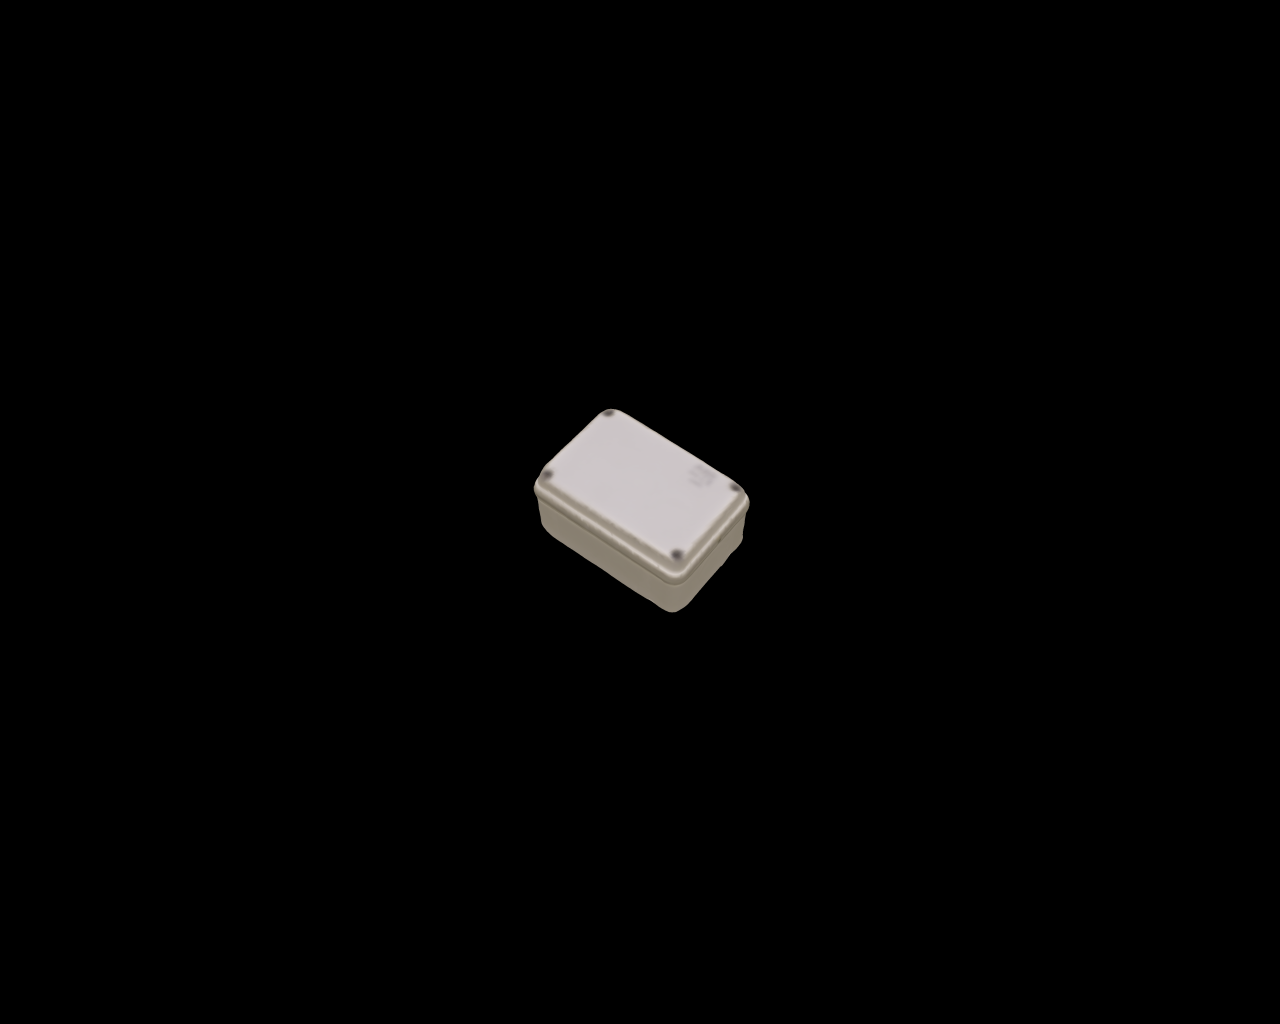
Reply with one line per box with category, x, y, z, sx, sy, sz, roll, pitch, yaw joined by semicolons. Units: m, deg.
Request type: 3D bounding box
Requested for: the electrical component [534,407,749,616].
electrical component;0.001;-0.003;0.650;0.113;0.078;0.057;33;-29;21
